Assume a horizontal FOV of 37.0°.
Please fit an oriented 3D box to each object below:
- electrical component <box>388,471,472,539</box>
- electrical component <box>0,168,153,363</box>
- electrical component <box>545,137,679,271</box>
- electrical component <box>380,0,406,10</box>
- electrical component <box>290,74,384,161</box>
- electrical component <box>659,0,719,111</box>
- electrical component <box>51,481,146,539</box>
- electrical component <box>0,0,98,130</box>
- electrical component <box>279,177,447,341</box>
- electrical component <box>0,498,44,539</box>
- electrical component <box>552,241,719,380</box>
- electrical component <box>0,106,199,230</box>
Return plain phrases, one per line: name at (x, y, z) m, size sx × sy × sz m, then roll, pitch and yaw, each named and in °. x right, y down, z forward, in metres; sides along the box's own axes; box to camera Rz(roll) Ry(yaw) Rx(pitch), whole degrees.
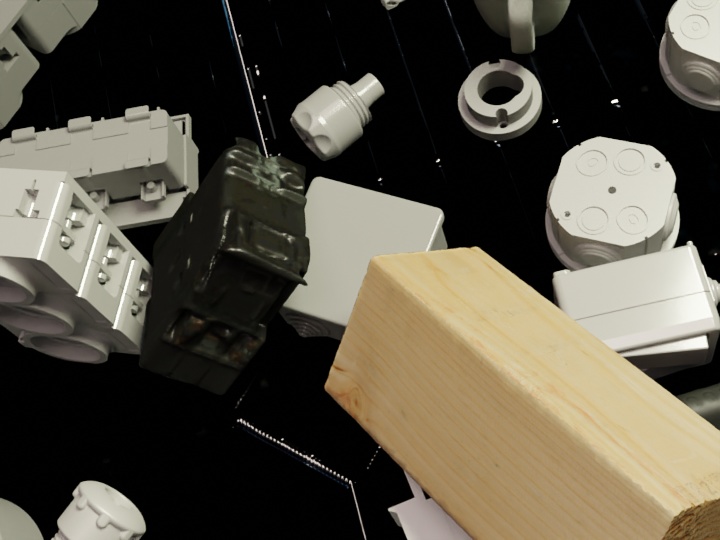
electrical component at (0.055, 0.145, 0.595) m, size 0.064 × 0.042 × 0.081 m, roll -23°, pitch 64°, yaw -2°
electrical component at (-0.192, 0.002, 0.652) m, size 0.089 × 0.150 × 0.061 m, roll 4°, pitch 67°, yaw 15°
electrical component at (0.152, -0.037, 0.648) m, size 0.080 × 0.051 × 0.080 m, roll -5°, pitch 66°, yaw 11°
electrical component at (0.033, -0.235, 0.757) m, size 0.096 × 0.061 × 0.061 m, roll -23°, pitch 64°, yaw 2°
electrical component at (-0.012, -0.106, 0.720) m, size 0.062 × 0.043 × 0.043 m, roll -40°, pitch 64°, yaw -7°
electrical component at (0.231, -0.145, 0.678) m, size 0.080 × 0.051 × 0.080 m, roll -5°, pitch 66°, yaw 10°
electrical component at (-0.161, 0.160, 0.635) m, size 0.048 × 0.048 × 0.062 m, roll 35°, pitch 85°, yaw 24°
electrical component at (-0.283, -0.188, 0.807) m, size 0.105 × 0.060 × 0.186 m, roll 27°, pitch 75°, yaw 22°
electrical component at (0.000, 0.000, 0.667) m, size 0.100 × 0.048 × 0.099 m, roll 16°, pitch 71°, yaw 19°
electrical component at (-0.248, 0.181, 0.635) m, size 0.108 × 0.060 × 0.108 m, roll -5°, pitch 65°, yaw 10°
electrical component at (0.163, 0.030, 0.610) m, size 0.096 × 0.061 × 0.061 m, roll -13°, pitch 64°, yaw 7°
electrical component at (-0.177, -0.067, 0.728) m, size 0.121 × 0.063 × 0.078 m, roll -9°, pitch 65°, yaw 9°
